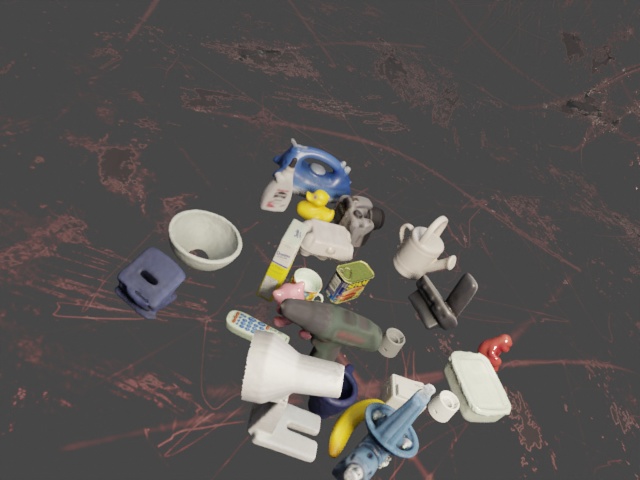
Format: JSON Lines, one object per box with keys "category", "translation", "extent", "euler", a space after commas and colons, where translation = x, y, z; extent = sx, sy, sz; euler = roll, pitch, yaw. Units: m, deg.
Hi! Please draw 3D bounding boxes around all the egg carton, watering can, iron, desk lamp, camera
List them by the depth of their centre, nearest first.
{"category": "desk lamp", "translation": [-0.058, 0.269, 1.010], "extent": [0.203, 0.213, 0.118], "euler": [23, 38, -10]}
{"category": "egg carton", "translation": [0.014, 0.005, 1.480], "extent": [0.151, 0.069, 0.107], "euler": [13, 40, -21]}
{"category": "watering can", "translation": [0.292, 0.015, 1.554], "extent": [0.173, 0.194, 0.101], "euler": [33, 37, 3]}
{"category": "camera", "translation": [0.121, -0.061, 1.603], "extent": [0.137, 0.100, 0.143], "euler": [6, 43, -29]}
{"category": "iron", "translation": [-0.001, -0.199, 1.644], "extent": [0.259, 0.141, 0.118], "euler": [16, 39, -18]}

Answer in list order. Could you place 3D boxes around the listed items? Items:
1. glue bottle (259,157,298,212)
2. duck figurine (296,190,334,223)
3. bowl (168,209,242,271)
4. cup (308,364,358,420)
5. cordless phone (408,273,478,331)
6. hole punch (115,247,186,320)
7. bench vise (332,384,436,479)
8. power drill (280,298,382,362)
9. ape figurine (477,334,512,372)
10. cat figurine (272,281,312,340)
{"category": "glue bottle", "translation": [-0.097, -0.147, 1.494], "extent": [0.078, 0.173, 0.037], "euler": [2, 45, -32]}
{"category": "duck figurine", "translation": [-0.003, -0.097, 1.572], "extent": [0.105, 0.086, 0.077], "euler": [23, 38, -10]}
{"category": "bowl", "translation": [-0.263, 0.013, 1.279], "extent": [0.168, 0.074, 0.167], "euler": [19, 39, -15]}
{"category": "cup", "translation": [0.021, 0.300, 1.127], "extent": [0.091, 0.095, 0.118], "euler": [37, 37, 9]}
{"category": "cordless phone", "translation": [0.321, 0.128, 1.451], "extent": [0.094, 0.185, 0.147], "euler": [-5, 49, -38]}
{"category": "hole punch", "translation": [-0.335, 0.085, 1.135], "extent": [0.108, 0.091, 0.101], "euler": [37, 37, 9]}
{"category": "bench vise", "translation": [0.128, 0.360, 1.027], "extent": [0.121, 0.219, 0.208], "euler": [31, 37, 1]}
{"category": "power drill", "translation": [-0.003, 0.204, 1.126], "extent": [0.230, 0.208, 0.075], "euler": [12, 41, -23]}
{"category": "ape figurine", "translation": [0.449, 0.274, 1.448], "extent": [0.076, 0.092, 0.078], "euler": [45, 39, 19]}
{"category": "cat figurine", "translation": [-0.049, 0.141, 1.242], "extent": [0.128, 0.117, 0.067], "euler": [24, 37, -8]}
